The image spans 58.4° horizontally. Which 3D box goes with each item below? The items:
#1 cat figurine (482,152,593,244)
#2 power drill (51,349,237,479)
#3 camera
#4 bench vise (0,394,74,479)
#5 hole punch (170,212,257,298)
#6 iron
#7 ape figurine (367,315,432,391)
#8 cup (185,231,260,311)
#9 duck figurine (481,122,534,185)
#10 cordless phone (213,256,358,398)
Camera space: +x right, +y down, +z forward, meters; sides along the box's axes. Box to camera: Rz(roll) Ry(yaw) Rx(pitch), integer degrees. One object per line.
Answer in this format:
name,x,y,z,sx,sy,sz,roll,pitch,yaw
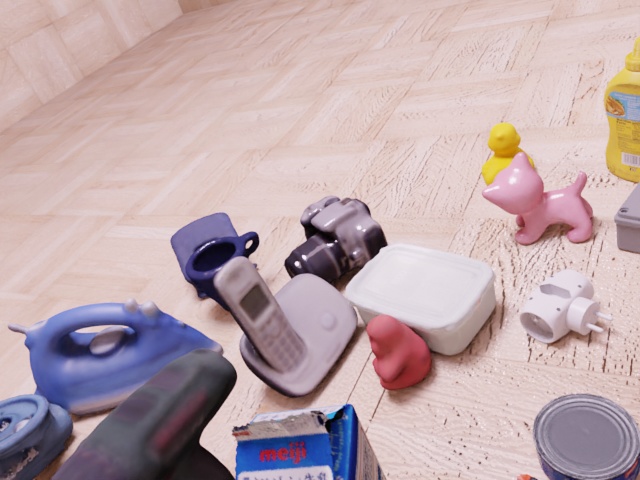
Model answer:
cat figurine,0.277,-0.057,0.732,0.127,0.118,0.067,-5,37,24
power drill,-0.130,0.220,0.495,0.075,0.209,0.230,-1,39,30
camera,0.008,0.003,0.819,0.137,0.101,0.142,-34,35,-17
bench vise,-0.381,0.226,0.623,0.121,0.220,0.207,-16,34,10
hole punch,-0.170,0.021,0.906,0.109,0.091,0.100,-27,34,-7
iron,-0.275,0.133,0.763,0.258,0.142,0.118,-17,34,9
ape figurine,0.078,0.117,0.626,0.076,0.092,0.078,-4,38,26
cup,-0.126,0.049,0.837,0.118,0.095,0.091,-38,36,-22
duck figurine,0.279,-0.133,0.866,0.077,0.086,0.105,-2,38,28
cordless phone,-0.041,0.076,0.667,0.093,0.185,0.148,7,43,37
